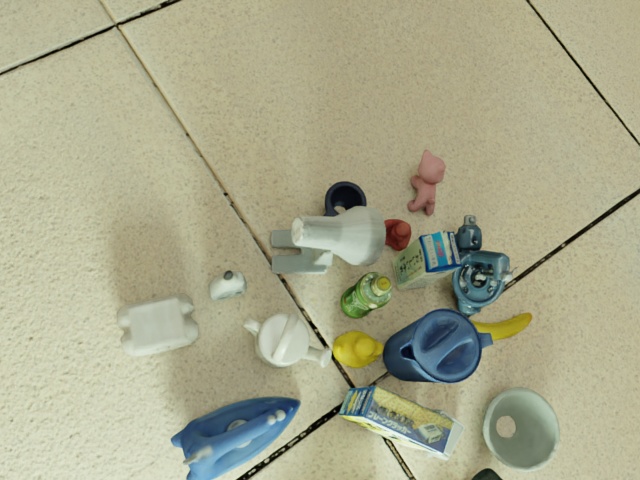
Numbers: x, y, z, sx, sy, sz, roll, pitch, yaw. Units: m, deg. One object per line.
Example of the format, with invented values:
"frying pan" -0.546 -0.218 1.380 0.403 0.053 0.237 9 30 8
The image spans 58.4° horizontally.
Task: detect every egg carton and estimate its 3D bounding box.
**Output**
"egg carton" -0.319 0.168 1.130 0.150 0.069 0.107 -13 77 -14

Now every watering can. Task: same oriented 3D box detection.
"watering can" -0.062 0.193 1.107 0.173 0.194 0.101 4 74 -9

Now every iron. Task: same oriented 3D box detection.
"iron" -0.143 0.359 1.073 0.259 0.141 0.118 -23 80 -16

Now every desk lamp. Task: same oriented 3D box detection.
"desk lamp" 0.011 0.004 1.164 0.203 0.213 0.118 -1 75 -11

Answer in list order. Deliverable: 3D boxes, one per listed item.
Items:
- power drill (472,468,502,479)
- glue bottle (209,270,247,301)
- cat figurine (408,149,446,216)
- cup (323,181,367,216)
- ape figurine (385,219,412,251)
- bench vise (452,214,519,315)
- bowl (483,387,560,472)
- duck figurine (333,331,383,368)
"power drill" 0.356 0.535 1.084 0.076 0.208 0.229 -37 84 -18
"glue bottle" -0.180 0.083 1.126 0.078 0.173 0.037 -12 77 -13
"cat figurine" 0.250 -0.133 1.299 0.067 0.117 0.128 7 73 -9
"cup" 0.039 -0.063 1.250 0.118 0.095 0.091 -42 86 -18
"ape figurine" 0.173 -0.017 1.265 0.076 0.092 0.078 -21 79 -15
"bench vise" 0.328 0.044 1.210 0.122 0.219 0.207 -18 79 -15
"bowl" 0.410 0.396 1.204 0.167 0.074 0.167 3 74 -10
"duck figurine" 0.081 0.224 1.183 0.104 0.086 0.077 5 74 -9
